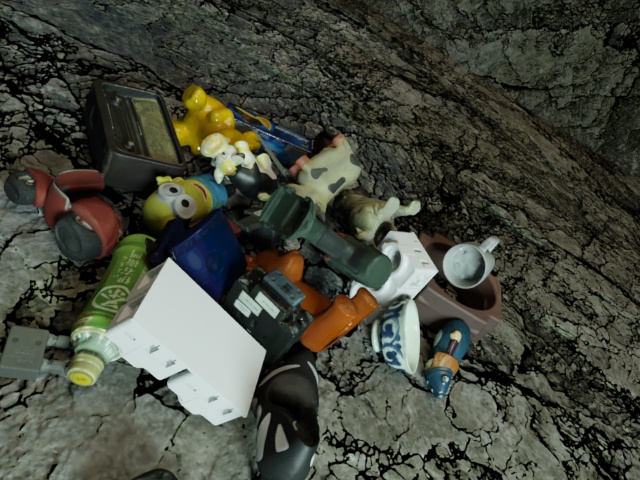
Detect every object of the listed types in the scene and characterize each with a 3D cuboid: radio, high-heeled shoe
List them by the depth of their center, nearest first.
[{"bbox_3d":[-0.026,0.197,0.668,0.086,0.145,0.249,30,37,-7],"label":"high-heeled shoe"},{"bbox_3d":[-0.324,-0.179,0.925,0.131,0.073,0.230,8,39,-38],"label":"radio"}]

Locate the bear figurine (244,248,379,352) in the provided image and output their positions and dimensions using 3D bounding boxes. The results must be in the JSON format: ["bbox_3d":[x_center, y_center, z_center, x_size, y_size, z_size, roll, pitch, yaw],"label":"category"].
[{"bbox_3d":[-0.025,0.071,0.838,0.196,0.132,0.120,54,24,18],"label":"bear figurine"}]

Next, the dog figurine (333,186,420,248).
[{"bbox_3d":[0.073,-0.043,1.044,0.191,0.121,0.172,21,12,39],"label":"dog figurine"}]

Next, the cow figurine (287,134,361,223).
[{"bbox_3d":[0.000,-0.104,1.026,0.195,0.085,0.127,-37,87,-28],"label":"cow figurine"}]

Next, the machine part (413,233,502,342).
[{"bbox_3d":[0.251,0.093,1.059,0.201,0.087,0.201,31,34,-5],"label":"machine part"}]

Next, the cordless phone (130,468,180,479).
[{"bbox_3d":[-0.128,0.294,0.551,0.147,0.088,0.184,49,27,21],"label":"cordless phone"}]

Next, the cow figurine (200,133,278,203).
[{"bbox_3d":[-0.135,-0.115,0.914,0.167,0.068,0.098,22,37,-58],"label":"cow figurine"}]

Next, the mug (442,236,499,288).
[{"bbox_3d":[0.292,0.033,1.005,0.081,0.109,0.107,41,22,21],"label":"mug"}]

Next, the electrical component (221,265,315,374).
[{"bbox_3d":[-0.076,0.105,0.747,0.115,0.134,0.058,42,37,8],"label":"electrical component"}]

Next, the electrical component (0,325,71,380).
[{"bbox_3d":[-0.338,0.126,0.613,0.094,0.021,0.063,13,40,-25],"label":"electrical component"}]

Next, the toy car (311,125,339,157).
[{"bbox_3d":[0.021,-0.166,1.177,0.053,0.089,0.202,18,39,-29],"label":"toy car"}]

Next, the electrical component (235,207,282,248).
[{"bbox_3d":[-0.099,-0.022,0.933,0.075,0.047,0.119,24,30,21],"label":"electrical component"}]

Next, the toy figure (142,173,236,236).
[{"bbox_3d":[-0.211,-0.060,0.882,0.082,0.089,0.180,27,25,11],"label":"toy figure"}]

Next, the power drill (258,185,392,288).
[{"bbox_3d":[-0.002,-0.003,0.883,0.207,0.086,0.232,42,-7,-39],"label":"power drill"}]

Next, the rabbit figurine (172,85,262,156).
[{"bbox_3d":[-0.191,-0.187,1.014,0.162,0.122,0.173,31,8,-44],"label":"rabbit figurine"}]

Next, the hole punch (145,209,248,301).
[{"bbox_3d":[-0.169,0.029,0.758,0.092,0.142,0.116,-10,31,14],"label":"hole punch"}]

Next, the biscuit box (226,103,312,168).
[{"bbox_3d":[-0.117,-0.219,1.155,0.202,0.059,0.063,22,37,-17],"label":"biscuit box"}]

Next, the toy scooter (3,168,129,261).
[{"bbox_3d":[-0.341,-0.050,0.774,0.184,0.075,0.135,39,31,12],"label":"toy scooter"}]

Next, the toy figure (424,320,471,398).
[{"bbox_3d":[0.215,0.203,0.919,0.154,0.058,0.064,-50,128,-43],"label":"toy figure"}]
